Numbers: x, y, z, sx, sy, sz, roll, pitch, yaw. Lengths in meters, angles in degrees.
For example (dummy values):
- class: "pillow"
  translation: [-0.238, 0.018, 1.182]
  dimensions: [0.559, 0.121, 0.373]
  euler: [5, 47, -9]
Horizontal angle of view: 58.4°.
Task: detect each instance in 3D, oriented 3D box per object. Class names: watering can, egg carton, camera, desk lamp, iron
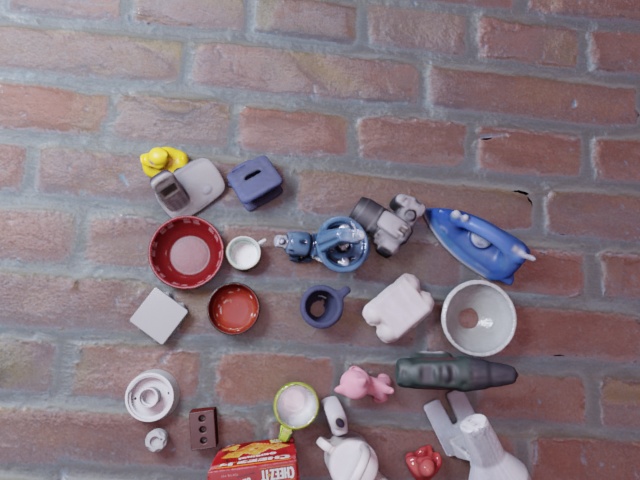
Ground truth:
- class: "watering can"
  translation: [0.073, 0.450, 1.142]
  dimensions: [0.173, 0.194, 0.101]
  euler: [12, 80, -2]
- class: "egg carton"
  translation: [0.174, 0.152, 1.262]
  dimensions: [0.150, 0.069, 0.107]
  euler: [-39, 86, -9]
- class: "camera"
  translation: [0.145, -0.052, 1.277]
  dimensions: [0.137, 0.100, 0.143]
  euler: [33, 80, 1]
- class: "desk lamp"
  translation: [0.315, 0.421, 1.157]
  dimensions: [0.118, 0.213, 0.203]
  euler: [-27, 84, -8]
- class: "iron"
  translation: [0.350, -0.009, 1.266]
  dimensions: [0.258, 0.141, 0.119]
  euler: [32, 80, 1]

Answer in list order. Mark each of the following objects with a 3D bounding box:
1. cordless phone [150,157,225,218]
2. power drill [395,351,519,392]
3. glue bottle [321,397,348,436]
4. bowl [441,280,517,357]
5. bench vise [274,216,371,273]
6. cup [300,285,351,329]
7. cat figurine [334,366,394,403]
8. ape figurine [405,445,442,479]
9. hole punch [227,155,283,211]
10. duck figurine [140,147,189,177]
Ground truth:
- class: "cordless phone"
  translation: [-0.283, -0.122, 1.211]
  dimensions: [0.148, 0.185, 0.094]
  euler: [-39, 85, -9]
- class: "power drill"
  translation: [0.261, 0.270, 1.179]
  dimensions: [0.229, 0.208, 0.076]
  euler: [0, 81, -4]
- class: "glue bottle"
  translation: [0.034, 0.364, 1.164]
  dimensions: [0.037, 0.173, 0.078]
  euler: [-18, 82, -7]
- class: "bowl"
  translation: [0.342, 0.174, 1.269]
  dimensions: [0.167, 0.074, 0.167]
  euler: [1, 81, -4]
- class: "bench vise"
  translation: [0.014, 0.016, 1.195]
  dimensions: [0.207, 0.219, 0.121]
  euler: [-15, 82, -7]
- class: "cup"
  translation: [0.011, 0.138, 1.238]
  dimensions: [0.118, 0.095, 0.091]
  euler: [-34, 85, -9]
- class: "cat figurine"
  translation: [0.094, 0.306, 1.206]
  dimensions: [0.128, 0.117, 0.067]
  euler: [13, 80, -2]
- class: "ape figurine"
  translation: [0.220, 0.473, 1.202]
  dimensions: [0.078, 0.092, 0.076]
  euler: [17, 80, -1]
- class: "hole punch"
  translation: [-0.147, -0.131, 1.271]
  dimensions: [0.109, 0.091, 0.101]
  euler: [-31, 84, -9]
- class: "duck figurine"
  translation: [-0.346, -0.177, 1.265]
  dimensions: [0.104, 0.086, 0.077]
  euler: [-6, 81, -5]
